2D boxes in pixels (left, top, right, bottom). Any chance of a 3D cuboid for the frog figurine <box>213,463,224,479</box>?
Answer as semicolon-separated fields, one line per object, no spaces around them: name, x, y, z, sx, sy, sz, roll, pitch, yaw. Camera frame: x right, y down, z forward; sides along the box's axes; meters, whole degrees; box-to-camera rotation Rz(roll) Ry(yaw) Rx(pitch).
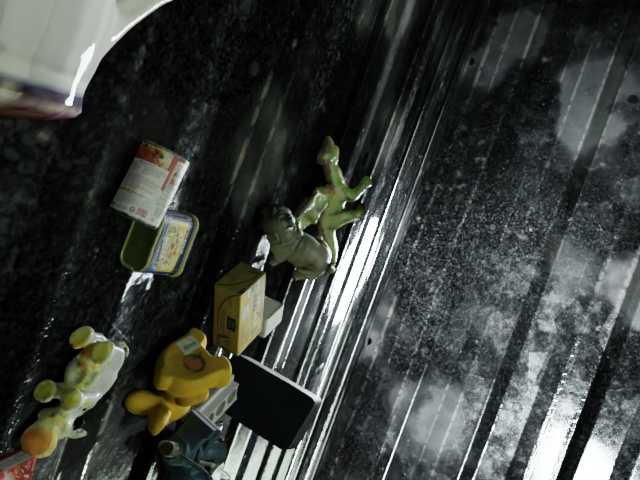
frog figurine;-0.265;0.497;1.102;0.138;0.124;0.156;-7;130;-47

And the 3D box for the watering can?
watering can;-0.231;-0.215;0.476;0.348;0.104;0.223;-4;114;-70

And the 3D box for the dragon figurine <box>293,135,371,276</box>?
dragon figurine;0.004;-0.068;1.344;0.244;0.123;0.405;-9;117;-49
